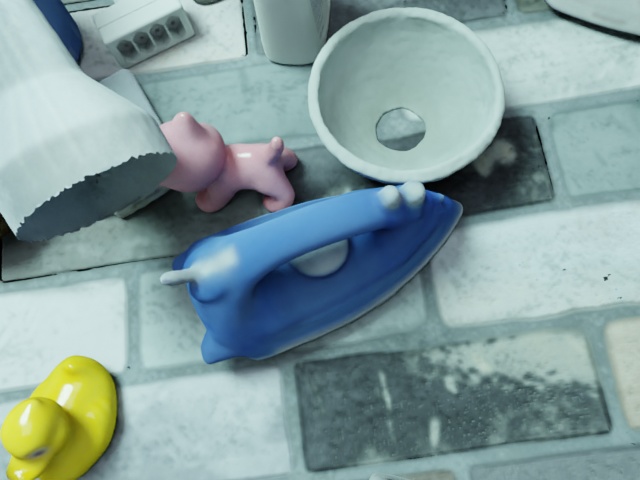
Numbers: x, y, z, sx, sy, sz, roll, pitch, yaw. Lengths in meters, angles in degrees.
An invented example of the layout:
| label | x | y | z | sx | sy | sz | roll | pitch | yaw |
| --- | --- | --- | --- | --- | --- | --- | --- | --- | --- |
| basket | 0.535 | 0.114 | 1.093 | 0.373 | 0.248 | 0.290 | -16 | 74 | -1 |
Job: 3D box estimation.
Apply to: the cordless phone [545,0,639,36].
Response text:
| label | x | y | z | sx | sy | sz | roll | pitch | yaw |
| --- | --- | --- | --- | --- | --- | --- | --- | --- | --- |
| cordless phone | 0.284 | -0.269 | 0.485 | 0.147 | 0.185 | 0.094 | 19 | 77 | 9 |

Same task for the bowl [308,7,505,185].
| label | x | y | z | sx | sy | sz | roll | pitch | yaw |
| --- | --- | --- | --- | --- | --- | --- | --- | --- | --- |
| bowl | 0.074 | -0.117 | 0.515 | 0.167 | 0.075 | 0.167 | -1 | 74 | 4 |

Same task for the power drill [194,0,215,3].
| label | x | y | z | sx | sy | sz | roll | pitch | yaw |
| --- | --- | --- | --- | --- | --- | --- | --- | --- | --- |
| power drill | -0.126 | -0.324 | 0.517 | 0.075 | 0.208 | 0.229 | -32 | 74 | -5 |

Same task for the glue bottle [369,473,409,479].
| label | x | y | z | sx | sy | sz | roll | pitch | yaw |
| --- | --- | --- | --- | --- | --- | --- | --- | --- | --- |
| glue bottle | 0.067 | 0.189 | 0.378 | 0.078 | 0.173 | 0.037 | 15 | 76 | 8 |

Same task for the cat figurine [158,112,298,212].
| label | x | y | z | sx | sy | sz | roll | pitch | yaw |
| --- | --- | --- | --- | --- | --- | --- | --- | --- | --- |
| cat figurine | -0.088 | -0.070 | 0.490 | 0.127 | 0.118 | 0.067 | -3 | 74 | 3 |

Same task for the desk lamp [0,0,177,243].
| label | x | y | z | sx | sy | sz | roll | pitch | yaw |
| --- | --- | --- | --- | --- | --- | --- | --- | --- | --- |
| desk lamp | -0.191 | -0.087 | 0.453 | 0.118 | 0.213 | 0.203 | -31 | 74 | -5 |

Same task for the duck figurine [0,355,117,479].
| label | x | y | z | sx | sy | sz | roll | pitch | yaw |
| --- | --- | --- | --- | --- | --- | --- | --- | --- | --- |
| duck figurine | -0.213 | 0.143 | 0.456 | 0.077 | 0.086 | 0.104 | 13 | 76 | 8 |

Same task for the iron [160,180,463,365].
| label | x | y | z | sx | sy | sz | roll | pitch | yaw |
| --- | --- | --- | --- | --- | --- | --- | --- | --- | --- |
| iron | 0.004 | 0.002 | 0.452 | 0.258 | 0.141 | 0.118 | -24 | 74 | -3 |
